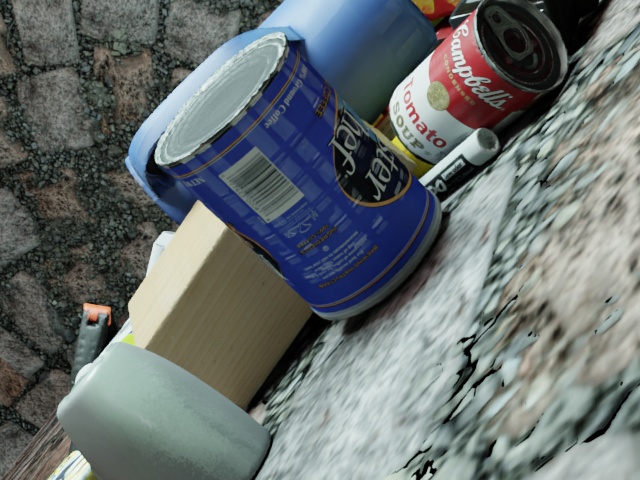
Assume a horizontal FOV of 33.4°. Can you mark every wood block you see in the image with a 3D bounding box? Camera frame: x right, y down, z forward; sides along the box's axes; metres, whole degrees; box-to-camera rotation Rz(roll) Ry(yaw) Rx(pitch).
[{"bbox_3d":[-0.038,-0.001,0.740,0.206,0.090,0.090,-55,23,10],"label":"wood block"}]

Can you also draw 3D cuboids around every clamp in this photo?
[{"bbox_3d":[-0.228,0.166,1.075,0.164,0.036,0.210,-72,-12,-60],"label":"clamp"}]

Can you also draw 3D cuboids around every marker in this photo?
[{"bbox_3d":[0.072,-0.034,0.690,0.121,0.020,0.020,-41,11,50],"label":"marker"}]

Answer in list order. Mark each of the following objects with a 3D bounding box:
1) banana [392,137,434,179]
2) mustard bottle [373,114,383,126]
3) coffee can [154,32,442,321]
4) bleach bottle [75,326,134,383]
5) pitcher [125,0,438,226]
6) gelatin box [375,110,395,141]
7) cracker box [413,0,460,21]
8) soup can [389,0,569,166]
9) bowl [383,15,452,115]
[{"bbox_3d":[0.079,-0.071,0.782,0.198,0.037,0.069,-46,-8,33],"label":"banana"},{"bbox_3d":[0.025,-0.108,1.000,0.058,0.096,0.191,-8,19,-2],"label":"mustard bottle"},{"bbox_3d":[-0.011,-0.035,0.625,0.103,0.140,0.103,-37,25,20],"label":"coffee can"},{"bbox_3d":[-0.125,0.085,0.981,0.250,0.103,0.068,-61,-29,-61],"label":"bleach bottle"},{"bbox_3d":[-0.030,-0.105,0.820,0.243,0.145,0.149,-47,15,6],"label":"pitcher"},{"bbox_3d":[0.079,-0.105,0.848,0.089,0.030,0.073,-49,-4,33],"label":"gelatin box"},{"bbox_3d":[0.099,-0.246,0.963,0.214,0.072,0.164,-15,23,6],"label":"cracker box"},{"bbox_3d":[0.097,-0.097,0.669,0.068,0.068,0.102,-55,8,-36],"label":"soup can"},{"bbox_3d":[0.104,-0.148,0.949,0.162,0.055,0.162,-48,7,7],"label":"bowl"}]
